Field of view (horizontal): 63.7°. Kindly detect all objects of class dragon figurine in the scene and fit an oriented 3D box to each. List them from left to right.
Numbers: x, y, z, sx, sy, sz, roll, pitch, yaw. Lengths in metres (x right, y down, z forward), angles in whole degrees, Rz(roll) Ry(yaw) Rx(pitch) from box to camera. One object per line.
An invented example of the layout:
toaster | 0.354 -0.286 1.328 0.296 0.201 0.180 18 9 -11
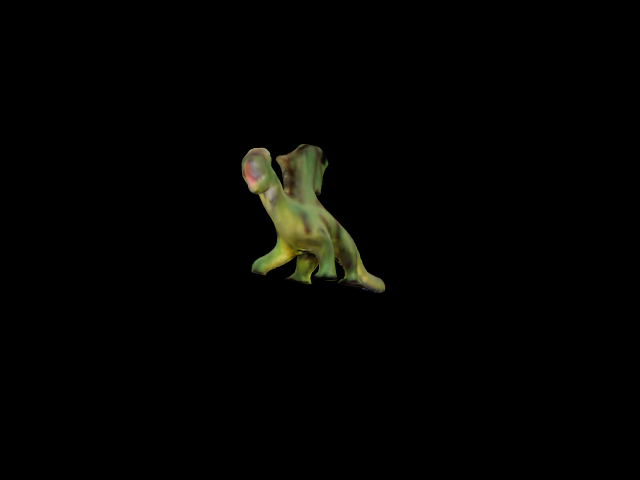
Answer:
dragon figurine | 0.003 -0.043 0.850 0.121 0.245 0.408 -8 -14 31
